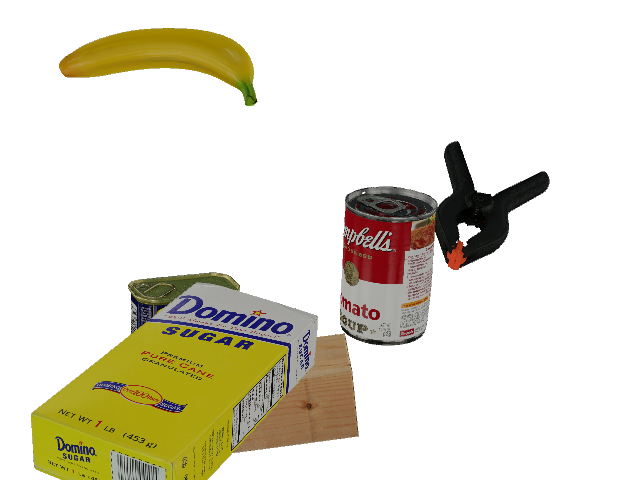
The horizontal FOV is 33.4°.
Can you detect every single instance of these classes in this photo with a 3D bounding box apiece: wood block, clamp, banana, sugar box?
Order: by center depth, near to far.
[{"bbox_3d":[-0.079,0.086,0.635,0.093,0.048,0.176,15,31,20],"label":"sugar box"},{"bbox_3d":[-0.141,-0.167,0.976,0.198,0.037,0.069,9,46,17],"label":"banana"},{"bbox_3d":[0.163,-0.041,1.153,0.120,0.039,0.171,23,49,22],"label":"clamp"},{"bbox_3d":[-0.067,0.176,1.206,0.206,0.091,0.090,-7,23,-1],"label":"wood block"}]

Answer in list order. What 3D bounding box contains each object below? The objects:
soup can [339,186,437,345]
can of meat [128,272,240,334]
[{"bbox_3d":[0.049,0.018,0.795,0.068,0.102,0.068,2,22,-1],"label":"soup can"},{"bbox_3d":[-0.129,0.082,1.009,0.102,0.084,0.058,-5,19,-25],"label":"can of meat"}]
